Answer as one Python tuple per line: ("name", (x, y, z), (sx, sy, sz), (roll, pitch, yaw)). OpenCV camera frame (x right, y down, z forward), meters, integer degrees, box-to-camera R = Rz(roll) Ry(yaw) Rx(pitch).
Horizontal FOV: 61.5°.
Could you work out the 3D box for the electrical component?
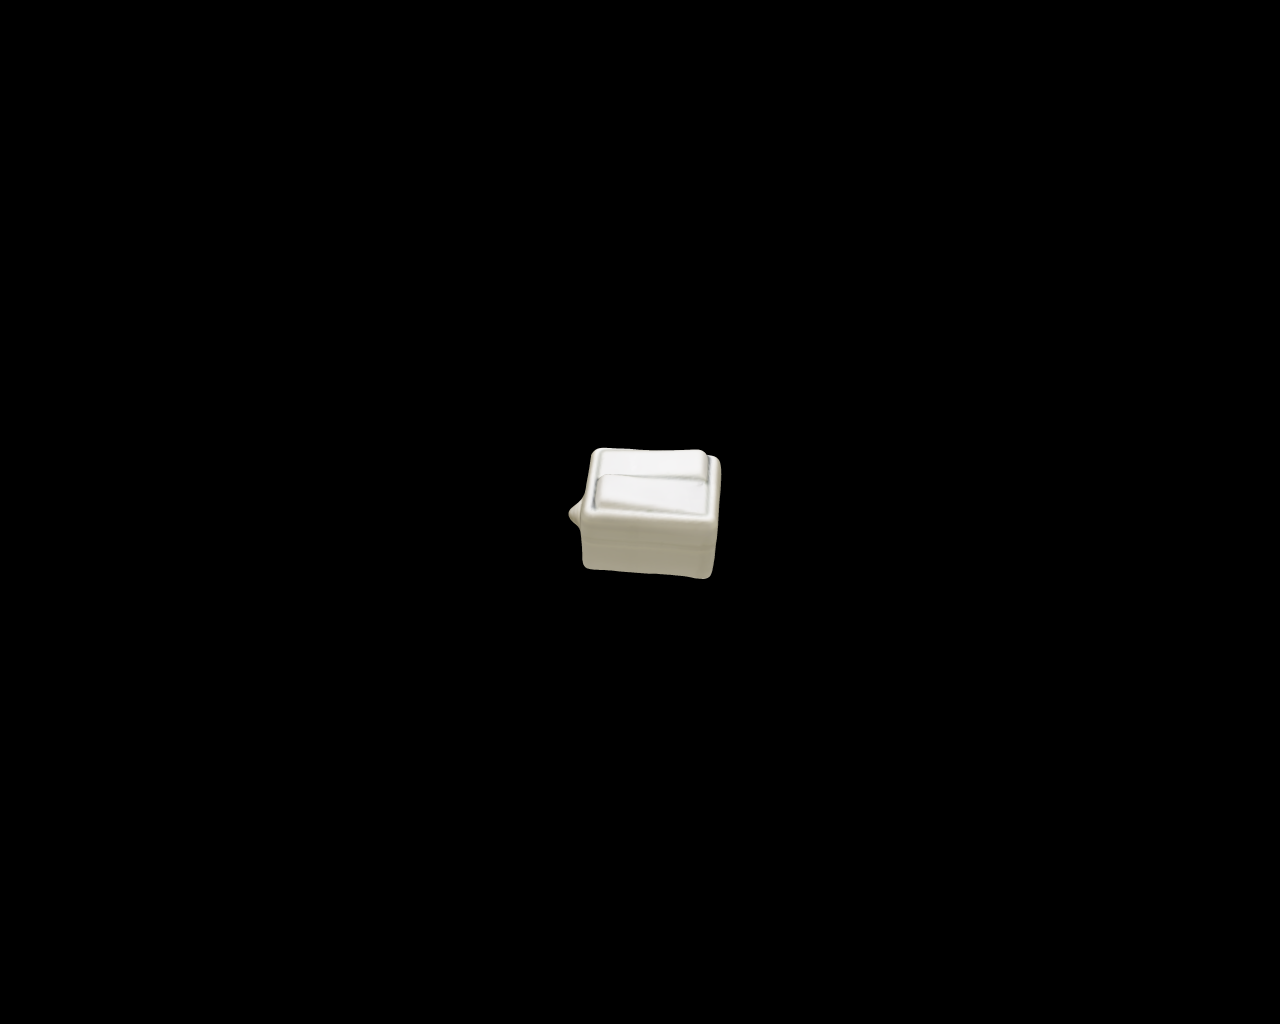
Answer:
("electrical component", (0.001, -0.003, 0.650), (0.096, 0.062, 0.061), (4, -43, 4))
